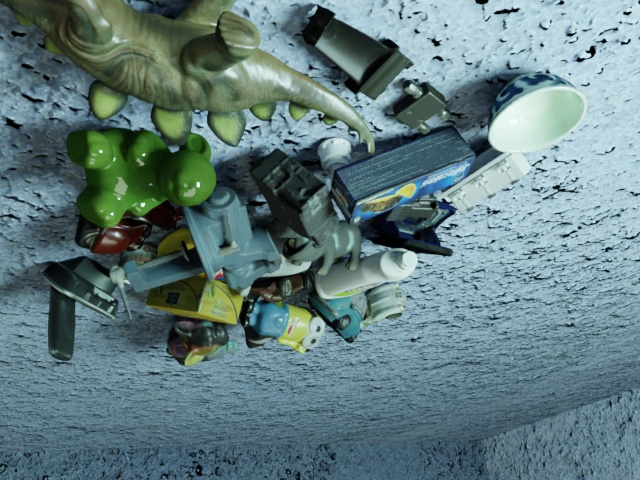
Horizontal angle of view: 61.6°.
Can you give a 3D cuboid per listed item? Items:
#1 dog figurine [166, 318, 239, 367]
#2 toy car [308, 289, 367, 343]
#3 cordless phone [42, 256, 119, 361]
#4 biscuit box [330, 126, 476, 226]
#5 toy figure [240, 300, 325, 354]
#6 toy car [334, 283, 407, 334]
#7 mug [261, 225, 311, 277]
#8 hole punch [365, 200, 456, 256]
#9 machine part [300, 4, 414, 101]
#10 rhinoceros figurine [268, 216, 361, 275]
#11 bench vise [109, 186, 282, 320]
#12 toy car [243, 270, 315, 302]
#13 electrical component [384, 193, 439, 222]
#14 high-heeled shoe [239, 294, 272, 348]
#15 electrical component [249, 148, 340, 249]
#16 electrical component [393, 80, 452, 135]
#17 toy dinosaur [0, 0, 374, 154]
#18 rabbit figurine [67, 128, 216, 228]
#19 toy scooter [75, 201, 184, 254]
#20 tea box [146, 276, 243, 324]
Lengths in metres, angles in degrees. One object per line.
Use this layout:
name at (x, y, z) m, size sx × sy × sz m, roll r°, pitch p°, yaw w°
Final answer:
dog figurine at (-0.268, 0.212, 1.129) m, size 0.192 × 0.108 × 0.219 m, roll -16°, pitch 173°, yaw 9°
toy car at (0.052, 0.143, 1.149) m, size 0.103 × 0.109 × 0.161 m, roll -47°, pitch 140°, yaw -9°
cordless phone at (-0.429, 0.137, 0.968) m, size 0.089 × 0.184 × 0.146 m, roll -18°, pitch 148°, yaw 9°
biscuit box at (0.116, -0.090, 0.745) m, size 0.203 × 0.063 × 0.059 m, roll -22°, pitch 155°, yaw -18°
toy figure at (-0.073, 0.161, 1.086) m, size 0.180 × 0.089 × 0.082 m, roll 19°, pitch 118°, yaw -21°
toy car at (0.110, 0.158, 1.217) m, size 0.202 × 0.073 × 0.056 m, roll -29°, pitch 144°, yaw 34°
mug at (-0.065, 0.013, 0.949) m, size 0.107 × 0.081 × 0.109 m, roll 5°, pitch 112°, yaw -33°
hole punch at (0.162, -0.023, 0.930) m, size 0.142 × 0.092 × 0.116 m, roll 9°, pitch 174°, yaw -30°
machine part at (0.040, -0.211, 0.610) m, size 0.084 × 0.039 × 0.138 m, roll -34°, pitch 141°, yaw 32°
rhinoceros figurine at (-0.002, -0.003, 0.892) m, size 0.190 × 0.112 × 0.073 m, roll 6°, pitch -168°, yaw -43°
bench vise at (-0.185, 0.026, 0.805) m, size 0.241 × 0.129 × 0.223 m, roll -20°, pitch 152°, yaw -13°
toy car at (-0.075, 0.089, 1.013) m, size 0.089 × 0.053 × 0.202 m, roll -2°, pitch -178°, yaw 16°
electrical component at (0.117, -0.071, 0.835) m, size 0.119 × 0.075 × 0.047 m, roll 5°, pitch 149°, yaw -14°
high-heeled shoe at (-0.172, 0.176, 1.163) m, size 0.145 × 0.086 × 0.248 m, roll -10°, pitch 137°, yaw -33°
electrical component at (-0.041, -0.063, 0.766) m, size 0.058 × 0.134 × 0.114 m, roll -44°, pitch 149°, yaw -14°
electrical component at (0.129, -0.174, 0.709) m, size 0.063 × 0.021 × 0.094 m, roll -30°, pitch 143°, yaw 35°
toy dinosaur at (-0.128, -0.186, 0.568) m, size 0.471 × 0.105 × 0.198 m, roll 14°, pitch 152°, yaw -16°
rabbit figurine at (-0.197, -0.076, 0.672) m, size 0.170 × 0.121 × 0.159 m, roll 12°, pitch -161°, yaw 24°
toy scooter at (-0.285, -0.032, 0.821) m, size 0.135 × 0.075 × 0.184 m, roll 15°, pitch 139°, yaw -34°
tea box at (-0.238, 0.111, 1.017) m, size 0.170 × 0.068 × 0.098 m, roll -2°, pitch 158°, yaw 42°
